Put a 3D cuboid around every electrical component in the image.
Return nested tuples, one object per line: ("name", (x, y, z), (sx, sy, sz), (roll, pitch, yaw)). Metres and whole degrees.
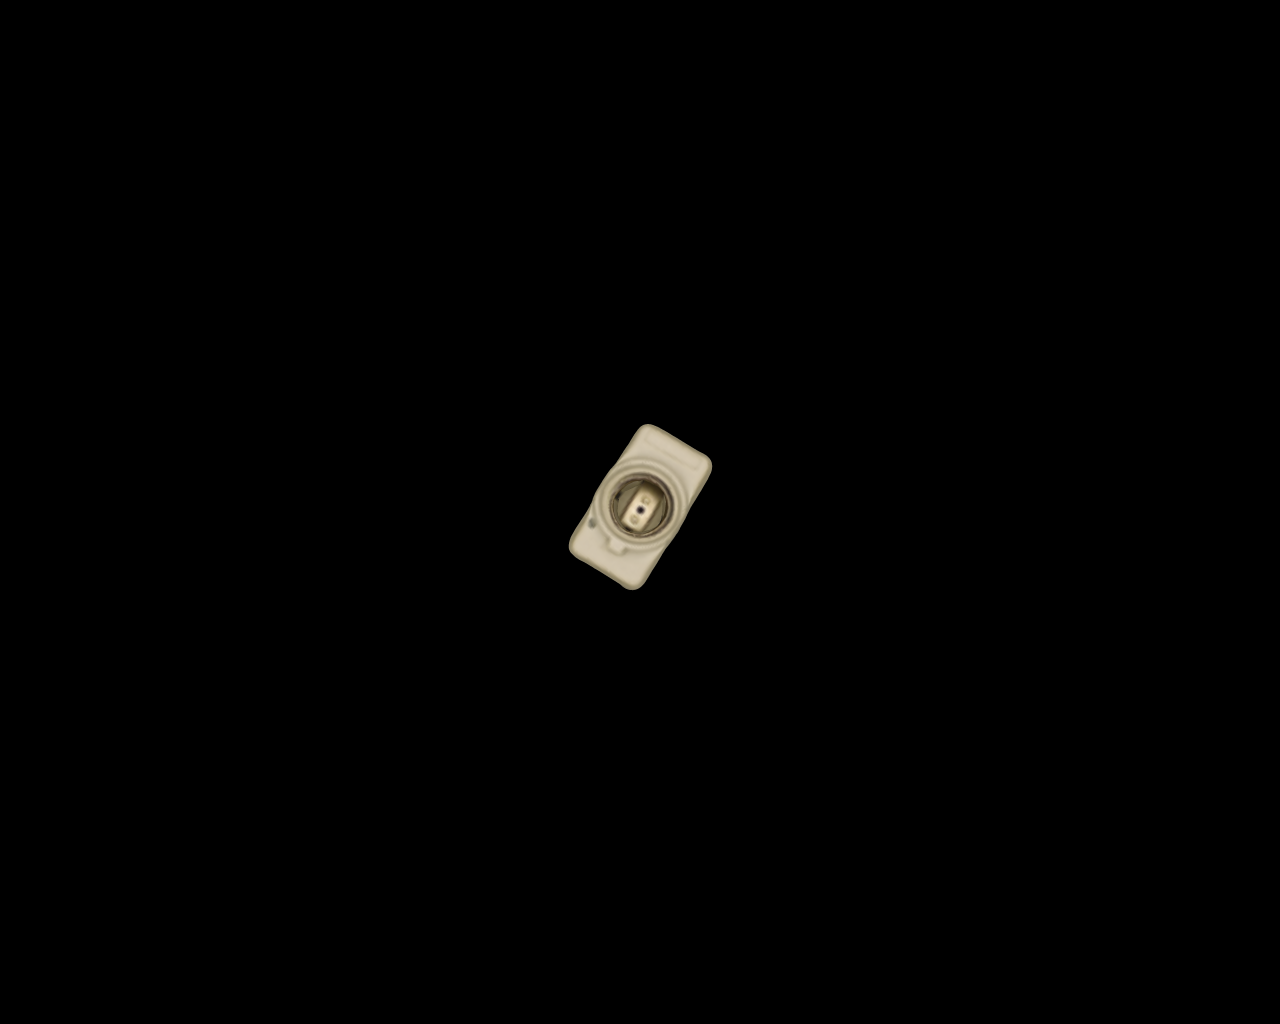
("electrical component", (0.001, -0.003, 0.650), (0.050, 0.089, 0.055), (32, -4, 2))
